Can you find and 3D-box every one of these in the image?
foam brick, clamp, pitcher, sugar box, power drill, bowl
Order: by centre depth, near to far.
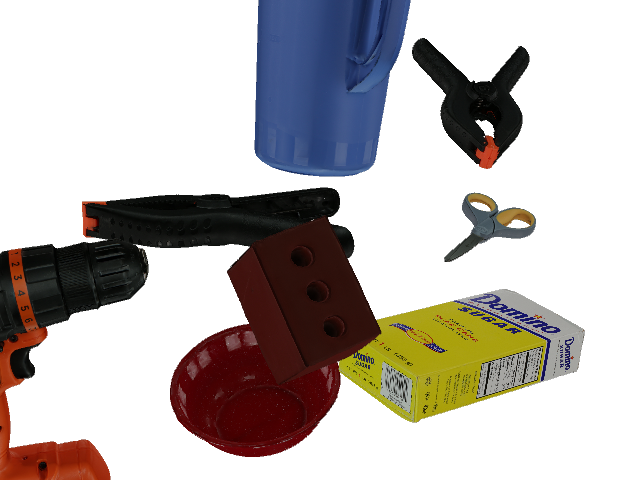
[{"bbox_3d":[-0.010,0.036,0.618,0.052,0.078,0.051,-21,-9,-28],"label":"foam brick"},{"bbox_3d":[-0.192,0.093,0.698,0.184,0.188,0.057,-11,26,-8],"label":"power drill"},{"bbox_3d":[-0.075,-0.013,0.810,0.210,0.036,0.164,-1,13,-9],"label":"clamp"},{"bbox_3d":[0.112,0.085,0.837,0.175,0.048,0.093,-13,28,-33],"label":"sugar box"},{"bbox_3d":[0.011,-0.179,0.903,0.145,0.243,0.149,9,16,11],"label":"pitcher"},{"bbox_3d":[-0.059,0.152,1.015,0.162,0.055,0.162,-4,38,3],"label":"bowl"},{"bbox_3d":[0.145,-0.142,1.049,0.120,0.171,0.039,6,-44,5],"label":"clamp"}]

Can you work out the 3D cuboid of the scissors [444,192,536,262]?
[{"bbox_3d":[0.168,-0.018,1.195,0.201,0.016,0.096,-13,39,-45],"label":"scissors"}]
